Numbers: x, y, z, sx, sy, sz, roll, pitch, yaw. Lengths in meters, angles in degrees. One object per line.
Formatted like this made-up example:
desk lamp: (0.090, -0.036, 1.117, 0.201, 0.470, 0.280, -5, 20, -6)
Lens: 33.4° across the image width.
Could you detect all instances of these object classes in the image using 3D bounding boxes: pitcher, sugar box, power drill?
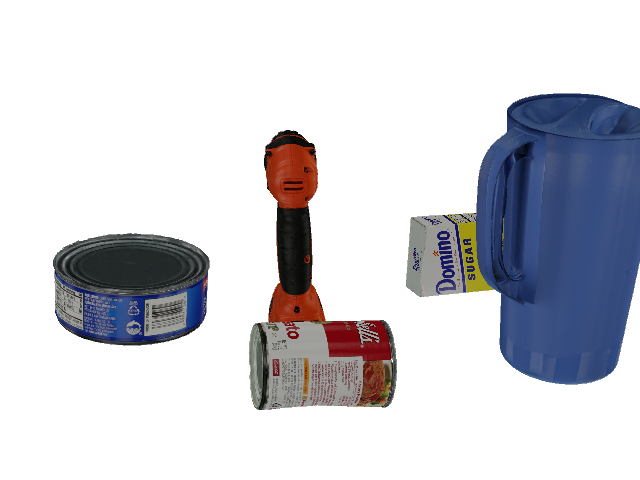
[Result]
pitcher: (0.212, 0.001, 0.933, 0.149, 0.243, 0.145, 6, 24, 11)
sugar box: (0.194, 0.014, 1.301, 0.176, 0.093, 0.048, -6, 21, -22)
power drill: (-0.029, -0.011, 1.072, 0.057, 0.188, 0.184, -3, 17, 0)

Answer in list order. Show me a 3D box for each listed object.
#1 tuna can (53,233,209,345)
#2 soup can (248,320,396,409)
tuna can: (-0.105, 0.026, 0.596, 0.086, 0.034, 0.086, 4, 20, -2)
soup can: (0.000, 0.096, 0.819, 0.102, 0.068, 0.068, 0, 0, -13)
